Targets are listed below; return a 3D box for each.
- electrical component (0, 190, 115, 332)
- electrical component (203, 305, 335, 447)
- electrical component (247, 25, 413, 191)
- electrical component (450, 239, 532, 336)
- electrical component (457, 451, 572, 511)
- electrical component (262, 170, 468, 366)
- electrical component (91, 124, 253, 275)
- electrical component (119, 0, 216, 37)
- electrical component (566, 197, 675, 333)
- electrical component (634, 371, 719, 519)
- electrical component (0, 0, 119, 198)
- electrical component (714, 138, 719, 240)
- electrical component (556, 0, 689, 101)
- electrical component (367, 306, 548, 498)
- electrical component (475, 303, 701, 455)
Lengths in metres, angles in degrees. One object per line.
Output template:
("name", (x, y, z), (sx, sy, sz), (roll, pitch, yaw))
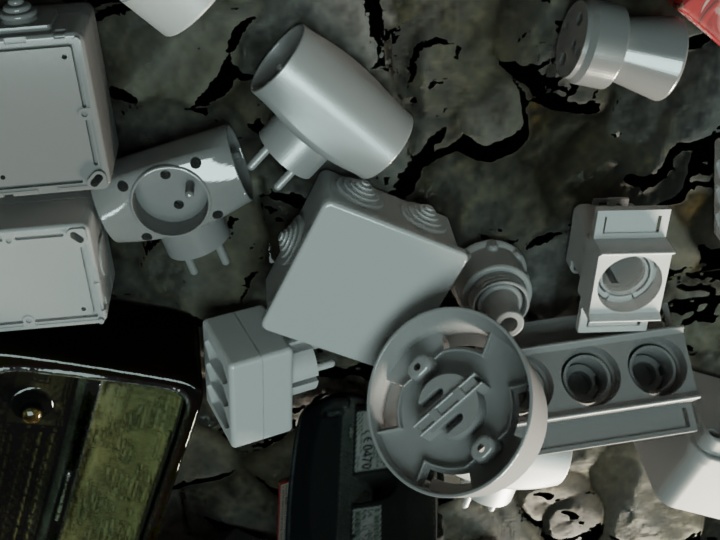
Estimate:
("electrical component", (-0.186, -0.008, 0.581), (0.096, 0.061, 0.061), (-5, 122, -3))
("electrical component", (-0.050, 0.058, 0.645), (0.077, 0.047, 0.065), (-14, 130, -22))
("electrical component", (-0.026, -0.075, 0.568), (0.077, 0.043, 0.079), (36, 111, -25))
("electrical component", (0.079, 0.015, 0.624), (0.048, 0.062, 0.048), (-3, 121, -6))
("electrical component", (0.089, 0.127, 0.705), (0.077, 0.044, 0.079), (10, 120, -12))
("electrical component", (0.000, 0.000, 0.614), (0.100, 0.048, 0.099), (20, 117, -18))
("electrical component", (-0.095, -0.032, 0.586), (0.077, 0.044, 0.079), (-17, 122, 4))
("electrical component", (-0.093, -0.145, 0.512), (0.055, 0.055, 0.047), (-39, 122, 17))
("electrical component", (0.147, -0.006, 0.618), (0.042, 0.063, 0.081), (0, 121, -5))
("electrical component", (0.243, 0.117, 0.697), (0.113, 0.078, 0.057), (16, 121, -16))
("electrical component", (-0.159, -0.092, 0.532), (0.062, 0.061, 0.096), (-5, 122, -3))
("electrical component", (0.249, -0.045, 0.616), (0.077, 0.047, 0.065), (-11, 122, 0))
("electrical component", (0.136, -0.115, 0.561), (0.055, 0.045, 0.045), (9, 120, -11))
("electrical component", (0.053, 0.075, 0.584), (0.099, 0.099, 0.064), (-31, 153, 12))
("electrical component", (0.132, 0.069, 0.652), (0.121, 0.078, 0.063), (-7, 165, -7))
